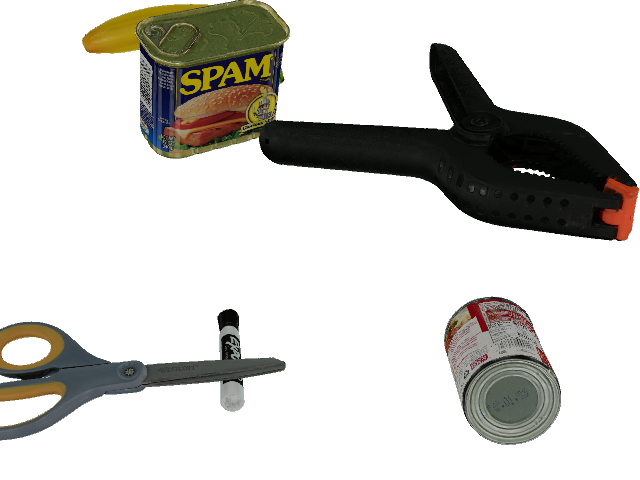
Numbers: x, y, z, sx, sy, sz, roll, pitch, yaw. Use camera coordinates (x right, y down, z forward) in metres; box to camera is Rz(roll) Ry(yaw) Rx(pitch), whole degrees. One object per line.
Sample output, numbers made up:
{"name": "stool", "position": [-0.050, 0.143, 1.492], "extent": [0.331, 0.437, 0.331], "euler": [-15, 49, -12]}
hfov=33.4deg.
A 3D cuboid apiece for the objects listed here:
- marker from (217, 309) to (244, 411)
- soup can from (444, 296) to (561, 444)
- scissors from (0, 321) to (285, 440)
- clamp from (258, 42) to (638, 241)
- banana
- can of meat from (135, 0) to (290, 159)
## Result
{"name": "marker", "position": [-0.075, 0.095, 0.882], "extent": [0.020, 0.020, 0.121], "euler": [0, 31, -7]}
{"name": "soup can", "position": [0.127, 0.090, 0.754], "extent": [0.068, 0.068, 0.102], "euler": [0, 20, 0]}
{"name": "scissors", "position": [-0.131, 0.074, 0.679], "extent": [0.201, 0.016, 0.096], "euler": [-15, 45, -10]}
{"name": "clamp", "position": [0.078, -0.050, 0.605], "extent": [0.164, 0.036, 0.210], "euler": [-26, 41, -28]}
{"name": "banana", "position": [-0.116, -0.185, 0.957], "extent": [0.198, 0.037, 0.069], "euler": [11, 46, 17]}
{"name": "can of meat", "position": [-0.076, -0.111, 0.743], "extent": [0.102, 0.084, 0.057], "euler": [-17, 49, -25]}
